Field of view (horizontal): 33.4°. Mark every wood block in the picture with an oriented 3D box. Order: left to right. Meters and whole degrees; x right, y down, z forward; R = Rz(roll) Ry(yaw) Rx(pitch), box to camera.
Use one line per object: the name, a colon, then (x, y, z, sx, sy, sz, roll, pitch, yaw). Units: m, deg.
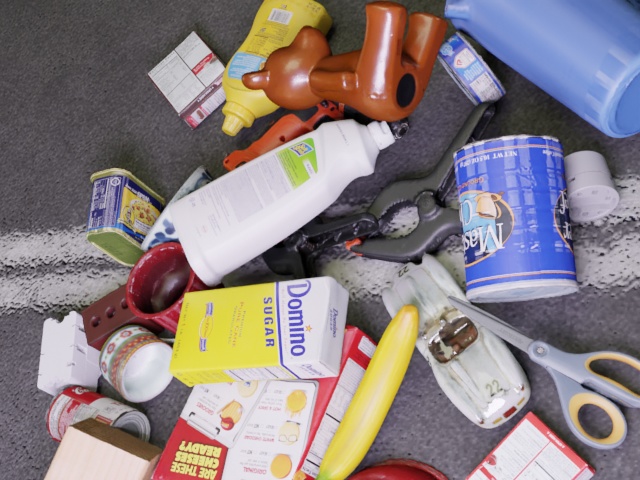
wood block: (-0.246, 0.295, 1.081, 0.090, 0.091, 0.206, 23, 87, 3)

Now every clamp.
clamp: (-0.008, 0.001, 1.152, 0.120, 0.039, 0.172, -46, 36, -4)
clamp: (0.120, -0.044, 1.118, 0.210, 0.036, 0.164, -21, 63, 23)

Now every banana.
banana: (0.049, 0.153, 1.014, 0.037, 0.069, 0.198, 26, 88, 5)

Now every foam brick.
foam brick: (-0.231, 0.094, 1.253, 0.078, 0.051, 0.053, -31, 52, 13)

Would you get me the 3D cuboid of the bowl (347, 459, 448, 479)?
bowl: (0.053, 0.271, 0.971, 0.162, 0.055, 0.162, -16, 56, 25)

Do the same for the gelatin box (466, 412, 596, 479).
gelatin box: (0.184, 0.209, 0.941, 0.089, 0.030, 0.073, -47, 51, 0)

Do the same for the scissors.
scissors: (0.197, 0.120, 0.946, 0.202, 0.016, 0.096, 16, 71, 14)

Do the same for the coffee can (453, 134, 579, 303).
coffee can: (0.182, -0.018, 0.995, 0.103, 0.102, 0.140, -9, 79, 28)

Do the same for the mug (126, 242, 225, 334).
mug: (-0.168, 0.059, 1.214, 0.117, 0.081, 0.093, 16, 73, 37)

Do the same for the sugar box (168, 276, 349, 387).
sugar box: (-0.061, 0.091, 1.056, 0.176, 0.048, 0.093, -10, 58, 30)

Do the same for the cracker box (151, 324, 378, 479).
cracker box: (-0.052, 0.176, 1.082, 0.164, 0.072, 0.213, 13, 72, 37)

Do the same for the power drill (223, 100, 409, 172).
power drill: (-0.008, -0.116, 1.234, 0.187, 0.057, 0.185, -47, 50, -3)

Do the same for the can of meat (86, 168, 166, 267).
can of meat: (-0.236, -0.025, 1.294, 0.058, 0.102, 0.084, -12, 60, 25)

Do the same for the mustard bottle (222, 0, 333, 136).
mustard bottle: (-0.067, -0.213, 1.323, 0.096, 0.058, 0.191, 22, 76, 32)

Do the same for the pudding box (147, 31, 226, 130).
pudding box: (-0.166, -0.211, 1.398, 0.090, 0.039, 0.114, -43, 48, 4)

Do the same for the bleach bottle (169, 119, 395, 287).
bleach bottle: (-0.033, -0.053, 1.144, 0.251, 0.068, 0.103, -28, 59, 4)

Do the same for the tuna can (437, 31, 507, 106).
tuna can: (0.161, -0.180, 1.144, 0.034, 0.086, 0.086, -39, 50, 8)

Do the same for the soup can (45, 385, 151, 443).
soup can: (-0.247, 0.208, 1.188, 0.102, 0.068, 0.068, 13, 71, 36)

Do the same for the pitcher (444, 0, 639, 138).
pitcher: (0.259, -0.215, 1.086, 0.149, 0.144, 0.243, -50, 52, 13)
